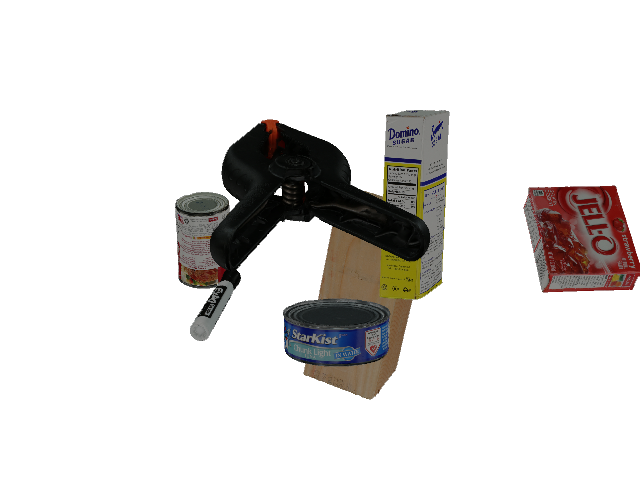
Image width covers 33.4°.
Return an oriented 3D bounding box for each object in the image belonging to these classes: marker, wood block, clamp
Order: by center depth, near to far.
[{"bbox_3d":[-0.023,-0.028,0.627,0.120,0.039,0.172,-1,24,-24],"label":"clamp"},{"bbox_3d":[-0.099,0.059,1.028,0.020,0.020,0.121,0,24,12],"label":"marker"},{"bbox_3d":[0.053,0.061,1.213,0.090,0.206,0.090,19,24,17],"label":"wood block"}]

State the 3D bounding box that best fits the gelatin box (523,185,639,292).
[{"bbox_3d":[0.206,-0.003,0.845,0.073,0.089,0.030,-1,-37,-4],"label":"gelatin box"}]

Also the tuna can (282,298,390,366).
[{"bbox_3d":[0.013,0.073,0.853,0.086,0.034,0.086,0,11,0],"label":"tuna can"}]

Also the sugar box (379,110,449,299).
[{"bbox_3d":[0.091,-0.037,1.036,0.048,0.176,0.093,3,10,21],"label":"sugar box"}]

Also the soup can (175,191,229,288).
[{"bbox_3d":[-0.145,-0.001,1.321,0.068,0.102,0.068,0,26,0],"label":"soup can"}]
